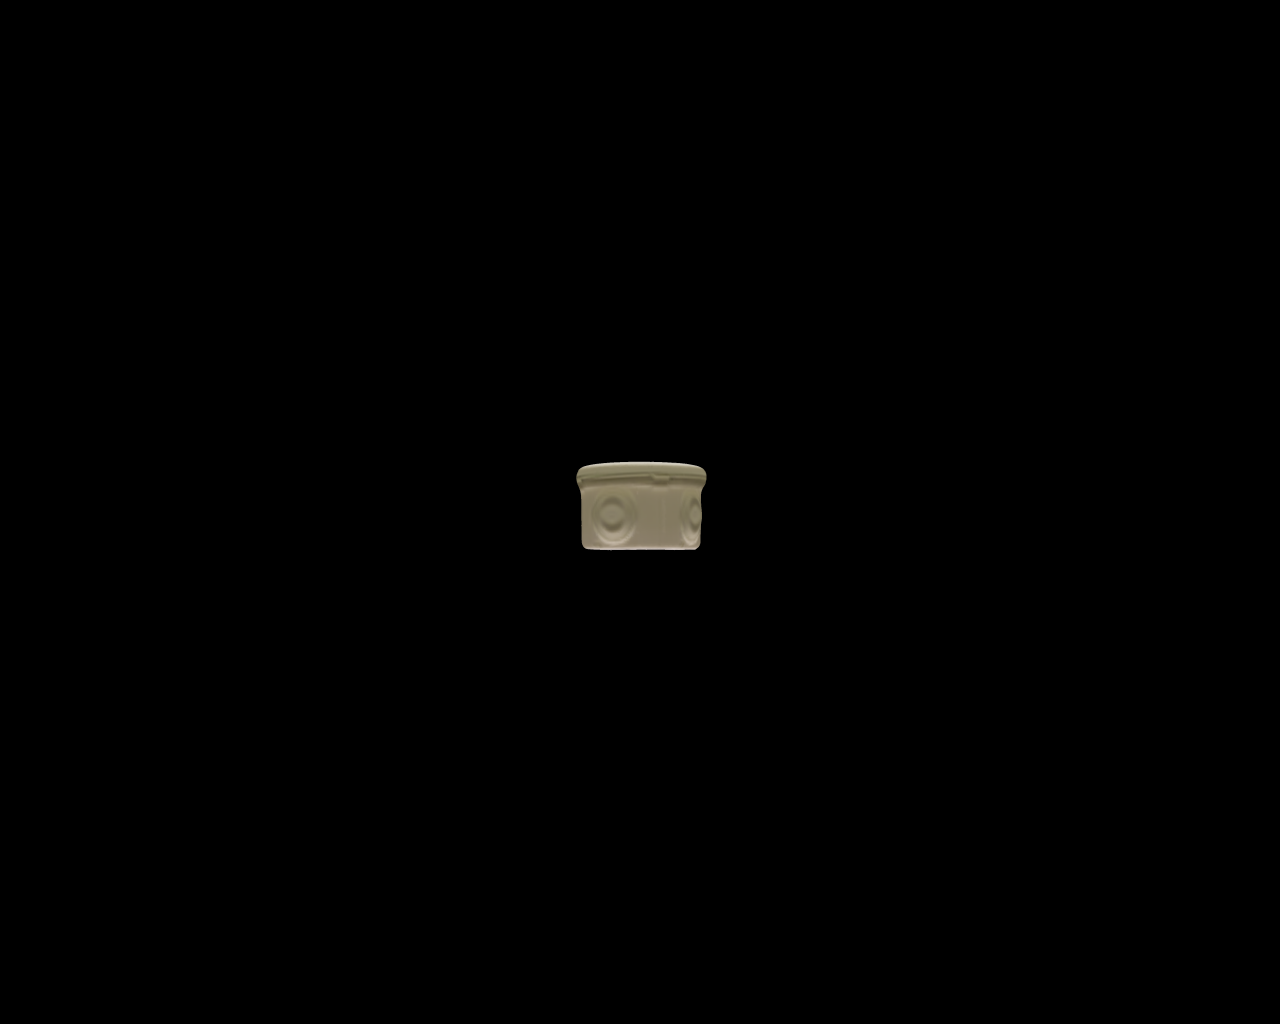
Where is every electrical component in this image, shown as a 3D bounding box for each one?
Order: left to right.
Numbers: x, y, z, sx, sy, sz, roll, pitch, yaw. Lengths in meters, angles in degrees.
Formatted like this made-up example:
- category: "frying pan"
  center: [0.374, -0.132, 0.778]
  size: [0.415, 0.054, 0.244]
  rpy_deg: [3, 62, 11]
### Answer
- category: "electrical component"
  center: [0.001, -0.003, 0.650]
  size: [0.080, 0.051, 0.080]
  rpy_deg: [0, -2, 0]
